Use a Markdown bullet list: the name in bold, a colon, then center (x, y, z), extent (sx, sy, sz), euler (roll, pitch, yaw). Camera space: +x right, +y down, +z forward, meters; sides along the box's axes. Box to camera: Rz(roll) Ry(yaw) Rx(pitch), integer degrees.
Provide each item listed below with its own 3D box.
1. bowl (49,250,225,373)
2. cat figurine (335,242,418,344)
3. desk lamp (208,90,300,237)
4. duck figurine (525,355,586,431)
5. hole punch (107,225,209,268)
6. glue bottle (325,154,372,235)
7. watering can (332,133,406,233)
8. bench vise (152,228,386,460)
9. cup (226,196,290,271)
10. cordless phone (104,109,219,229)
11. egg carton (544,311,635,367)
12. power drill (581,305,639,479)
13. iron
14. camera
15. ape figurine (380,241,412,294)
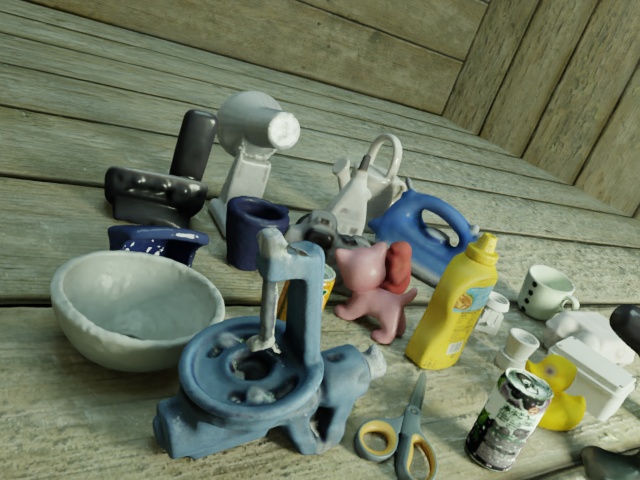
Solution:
- **bowl**: center (-0.185, 0.081, 0.574), extent (0.167, 0.075, 0.167), euler (18, 22, -7)
- **cat figurine**: center (0.074, 0.062, 0.794), extent (0.127, 0.118, 0.067), euler (29, 23, 20)
- **desk lamp**: center (-0.106, -0.129, 0.953), extent (0.118, 0.213, 0.202), euler (8, 25, -30)
- **duck figurine**: center (0.299, 0.190, 0.738), extent (0.104, 0.086, 0.077), euler (20, 22, -3)
- **hole punch**: center (-0.205, 0.007, 0.708), extent (0.109, 0.091, 0.100), euler (4, 27, -36)
- **glue bottle**: center (0.056, -0.070, 1.015), extent (0.078, 0.173, 0.037), euler (14, 23, -17)
- **watering can**: center (0.104, -0.120, 1.149), extent (0.100, 0.194, 0.173), euler (34, 25, 31)
- **bench vise**: center (-0.028, 0.087, 0.504), extent (0.121, 0.220, 0.208), euler (35, 26, 33)
- **cup**: center (-0.093, -0.007, 0.837), extent (0.091, 0.095, 0.118), euler (30, 23, 22)
- **cordless phone**: center (-0.231, -0.115, 0.846), extent (0.148, 0.185, 0.094), euler (9, 25, -28)
- **egg carton**: center (0.445, 0.168, 0.944), extent (0.151, 0.069, 0.107), euler (5, 26, -35)
- **power drill**: center (0.388, 0.195, 0.640), extent (0.229, 0.208, 0.075), euler (20, 22, -2)
- **iron**: center (0.219, -0.003, 1.048), extent (0.257, 0.141, 0.119), euler (35, 26, 32)
- **camera**: center (0.008, 0.003, 0.897), extent (0.143, 0.101, 0.137), euler (18, 22, -7)
- **ape figurine**: center (0.116, 0.042, 0.914), extent (0.076, 0.092, 0.077), euler (15, 22, -13)
